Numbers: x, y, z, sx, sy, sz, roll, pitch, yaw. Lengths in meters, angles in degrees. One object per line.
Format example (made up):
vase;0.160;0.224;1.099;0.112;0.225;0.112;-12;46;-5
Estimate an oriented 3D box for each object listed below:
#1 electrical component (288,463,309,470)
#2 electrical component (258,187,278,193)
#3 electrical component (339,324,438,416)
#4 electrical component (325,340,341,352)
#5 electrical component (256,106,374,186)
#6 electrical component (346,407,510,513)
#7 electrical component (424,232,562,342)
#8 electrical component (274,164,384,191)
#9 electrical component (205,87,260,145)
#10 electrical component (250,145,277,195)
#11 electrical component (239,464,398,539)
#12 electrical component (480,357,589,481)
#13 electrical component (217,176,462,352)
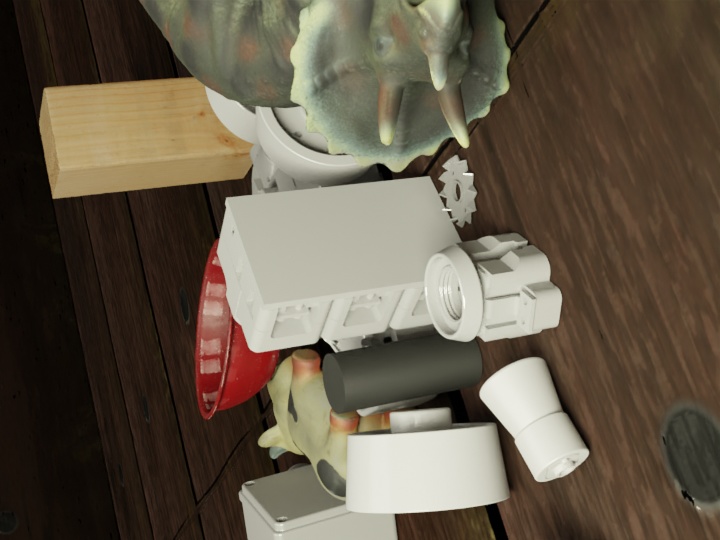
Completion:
electrical component;-0.064;0.225;1.095;0.078;0.040;0.040;121;136;-59
electrical component;-0.052;-0.032;0.939;0.096;0.061;0.061;-123;32;-46
electrical component;0.022;0.054;0.790;0.054;0.059;0.095;139;120;-65
electrical component;-0.024;0.031;0.878;0.064;0.042;0.081;42;-177;-35
electrical component;-0.025;-0.113;0.788;0.060;0.108;0.108;124;134;-68
electrical component;0.042;0.122;0.709;0.108;0.108;0.060;160;107;-68
electrical component;0.075;0.012;0.645;0.078;0.057;0.058;-133;40;-55
electrical component;-0.026;-0.077;0.858;0.096;0.061;0.061;124;133;-60
electrical component;-0.085;-0.161;0.931;0.064;0.099;0.099;-27;73;61
electrical component;-0.080;-0.098;1.008;0.077;0.043;0.079;109;146;-49
electrical component;-0.037;0.214;0.932;0.109;0.109;0.056;-159;60;-66
electrical component;0.104;0.089;0.627;0.065;0.044;0.044;62;152;29
electrical component;-0.012;-0.004;0.729;0.061;0.150;0.089;111;144;-49
